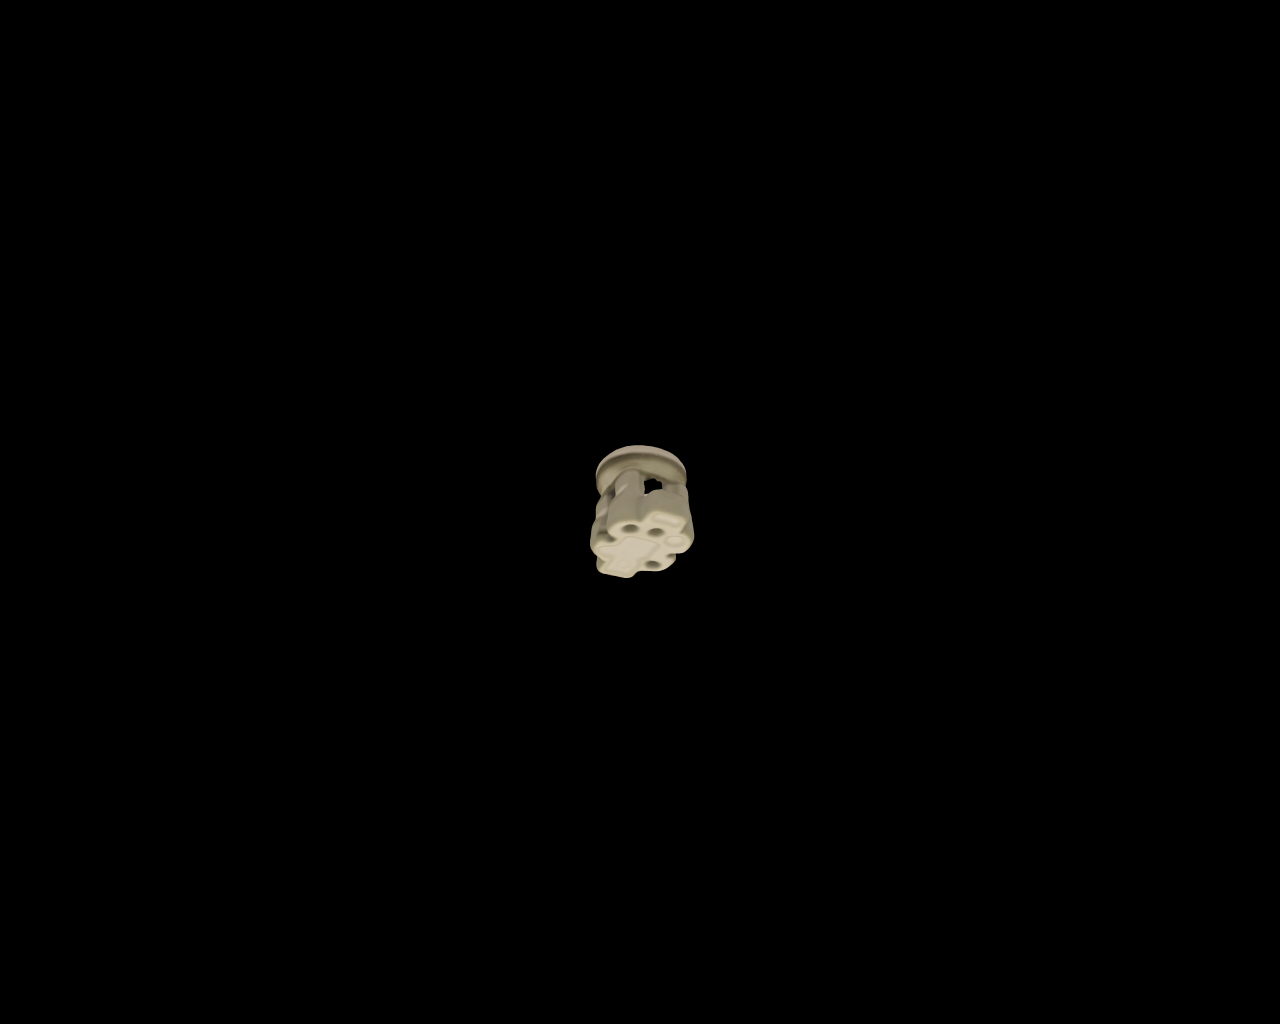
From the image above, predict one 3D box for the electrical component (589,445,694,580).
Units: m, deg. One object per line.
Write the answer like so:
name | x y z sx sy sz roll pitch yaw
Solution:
electrical component | 0.001 -0.003 0.650 0.058 0.057 0.078 16 -37 -22
